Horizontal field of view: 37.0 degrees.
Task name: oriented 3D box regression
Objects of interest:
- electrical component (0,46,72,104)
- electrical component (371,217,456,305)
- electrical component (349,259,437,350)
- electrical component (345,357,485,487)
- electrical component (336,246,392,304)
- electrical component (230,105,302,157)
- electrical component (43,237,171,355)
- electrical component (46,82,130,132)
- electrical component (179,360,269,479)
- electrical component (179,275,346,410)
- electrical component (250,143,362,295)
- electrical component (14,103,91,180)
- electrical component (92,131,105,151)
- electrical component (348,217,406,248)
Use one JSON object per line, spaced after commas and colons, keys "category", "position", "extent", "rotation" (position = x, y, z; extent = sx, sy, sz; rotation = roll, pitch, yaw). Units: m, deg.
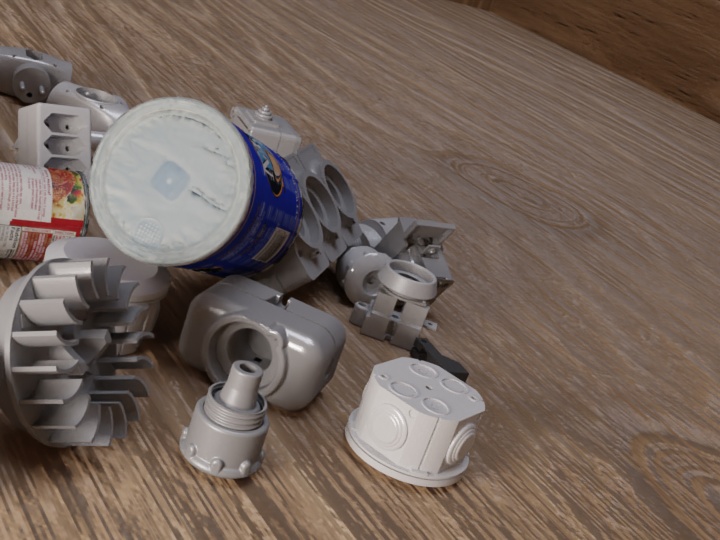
{"category": "electrical component", "position": [-0.331, -0.191, 1.081], "extent": [0.077, 0.043, 0.079], "rotation": [10, 22, -24]}
{"category": "electrical component", "position": [0.046, -0.005, 0.907], "extent": [0.042, 0.081, 0.063], "rotation": [3, 54, -35]}
{"category": "electrical component", "position": [0.032, 0.025, 0.839], "extent": [0.066, 0.055, 0.048], "rotation": [20, 20, 0]}
{"category": "electrical component", "position": [0.035, 0.095, 0.672], "extent": [0.080, 0.051, 0.080], "rotation": [17, 20, -7]}
{"category": "electrical component", "position": [0.000, 0.000, 0.894], "extent": [0.048, 0.048, 0.062], "rotation": [9, 16, -27]}
{"category": "electrical component", "position": [-0.093, -0.107, 1.006], "extent": [0.061, 0.096, 0.061], "rotation": [9, 23, -27]}
{"category": "electrical component", "position": [-0.166, 0.015, 0.693], "extent": [0.080, 0.051, 0.080], "rotation": [17, 20, -7]}
{"category": "electrical component", "position": [-0.251, -0.151, 1.050], "extent": [0.077, 0.044, 0.079], "rotation": [26, 21, 16]}
{"category": "electrical component", "position": [-0.070, 0.081, 0.596], "extent": [0.048, 0.062, 0.048], "rotation": [17, 20, -7]}
{"category": "electrical component", "position": [-0.065, 0.048, 0.697], "extent": [0.095, 0.053, 0.059], "rotation": [23, 21, 11]}
{"category": "electrical component", "position": [-0.056, -0.041, 0.861], "extent": [0.089, 0.062, 0.150], "rotation": [61, 21, -7]}
{"category": "electrical component", "position": [-0.261, -0.099, 0.890], "extent": [0.047, 0.065, 0.077], "rotation": [1, -2, -42]}
{"category": "electrical component", "position": [-0.218, -0.116, 0.993], "extent": [0.062, 0.048, 0.048], "rotation": [5, 24, -16]}
{"category": "electrical component", "position": [0.014, -0.025, 0.970], "extent": [0.043, 0.043, 0.081], "rotation": [33, 24, 33]}
